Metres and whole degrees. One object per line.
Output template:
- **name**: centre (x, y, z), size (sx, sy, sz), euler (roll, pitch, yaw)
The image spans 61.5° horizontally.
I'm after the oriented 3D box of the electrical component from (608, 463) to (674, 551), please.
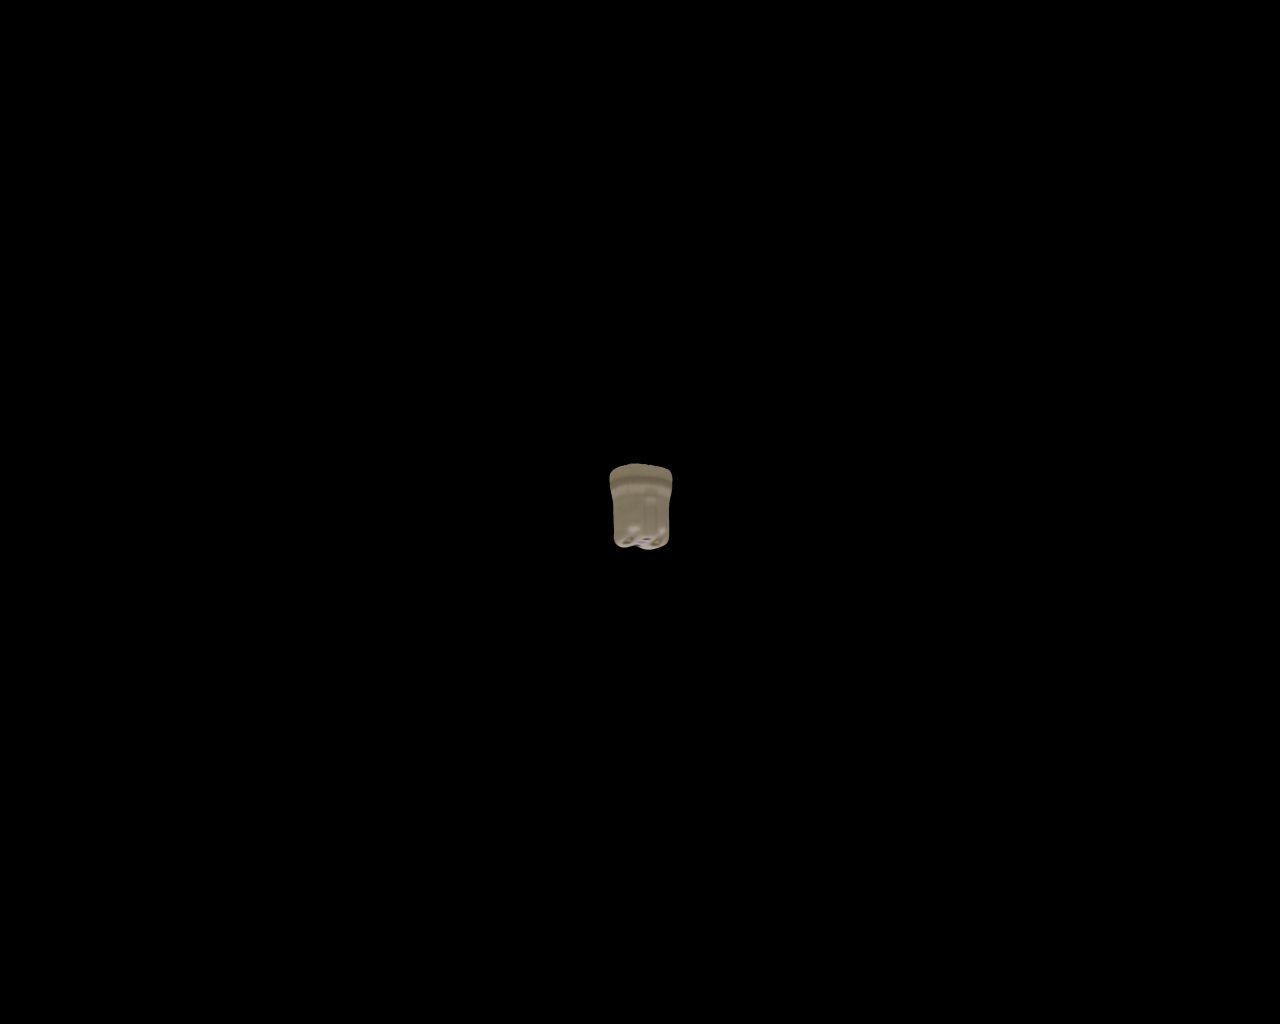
- **electrical component**: centre (0.001, -0.003, 0.650), size (0.040, 0.046, 0.040), euler (0, -14, 0)
